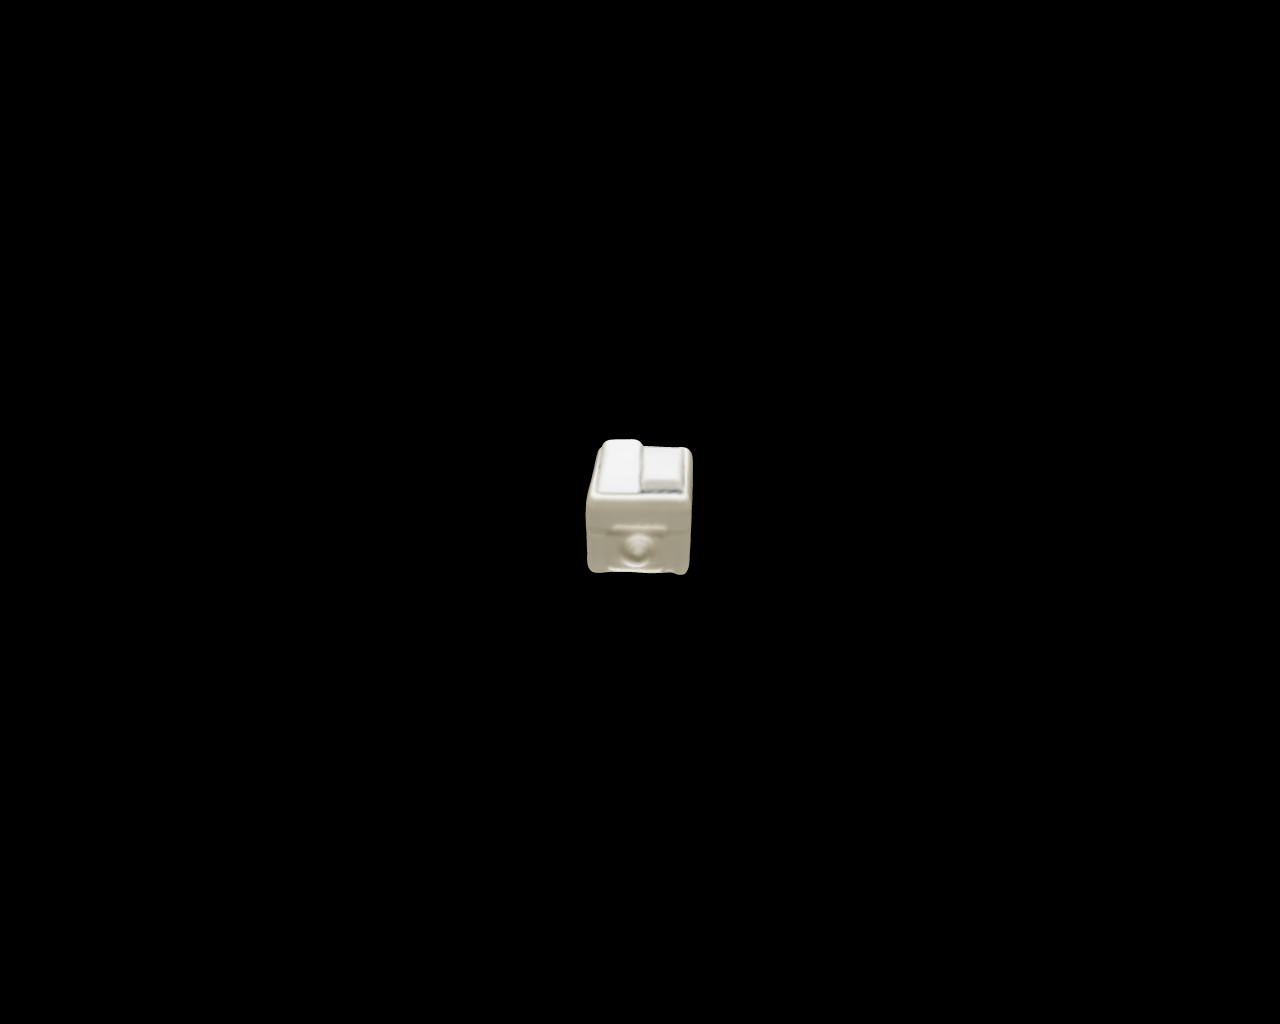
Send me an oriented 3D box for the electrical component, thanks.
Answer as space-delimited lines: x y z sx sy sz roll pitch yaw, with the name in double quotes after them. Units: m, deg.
0.001 -0.003 0.650 0.062 0.061 0.096 2 27 3 "electrical component"
